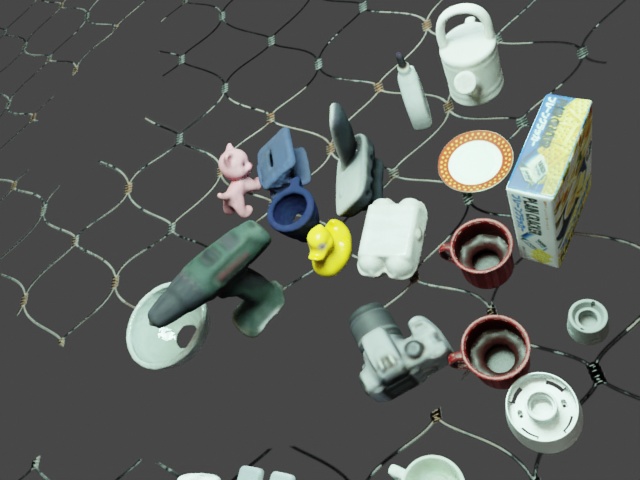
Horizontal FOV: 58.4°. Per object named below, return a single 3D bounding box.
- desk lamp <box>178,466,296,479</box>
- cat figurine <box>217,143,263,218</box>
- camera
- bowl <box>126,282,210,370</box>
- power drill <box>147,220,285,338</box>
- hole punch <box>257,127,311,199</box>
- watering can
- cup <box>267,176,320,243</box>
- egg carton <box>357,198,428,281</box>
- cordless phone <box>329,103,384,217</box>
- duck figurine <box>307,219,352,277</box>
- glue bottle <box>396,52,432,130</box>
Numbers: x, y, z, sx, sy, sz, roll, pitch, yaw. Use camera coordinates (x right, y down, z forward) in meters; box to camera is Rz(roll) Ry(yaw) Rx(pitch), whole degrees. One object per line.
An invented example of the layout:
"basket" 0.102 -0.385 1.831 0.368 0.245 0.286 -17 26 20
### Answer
"desk lamp" -0.139 0.406 0.776 0.117 0.214 0.203 -1 63 24
"cat figurine" -0.172 -0.126 1.145 0.067 0.118 0.128 6 66 27
"camera" 0.109 0.153 0.873 0.143 0.101 0.136 -32 55 5
"bowl" -0.266 0.165 1.053 0.167 0.075 0.167 -11 59 19
"power drill" -0.153 0.085 0.963 0.075 0.209 0.230 34 80 35
"hole punch" -0.081 -0.152 1.134 0.101 0.091 0.108 -21 56 13
"watering can" 0.265 -0.331 1.013 0.101 0.195 0.172 -22 56 12
"cup" -0.037 -0.048 1.054 0.091 0.095 0.118 -6 61 22
"egg carton" 0.124 -0.002 0.971 0.107 0.070 0.150 1 64 25
"cordless phone" 0.045 -0.139 1.012 0.094 0.186 0.147 -11 59 19
"duck figurine" 0.009 0.004 1.010 0.077 0.086 0.104 8 67 28
"glue bottle" 0.165 -0.279 1.042 0.037 0.174 0.078 -13 58 18
